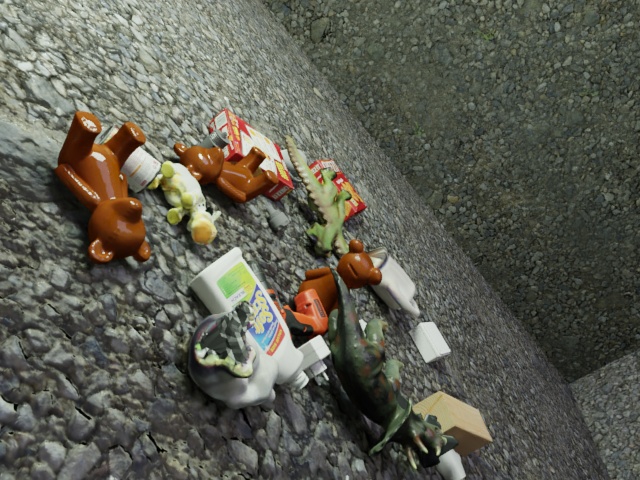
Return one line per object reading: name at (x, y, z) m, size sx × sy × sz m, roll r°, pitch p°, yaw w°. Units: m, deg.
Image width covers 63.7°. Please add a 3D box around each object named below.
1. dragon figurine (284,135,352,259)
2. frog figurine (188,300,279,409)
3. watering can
dragon figurine at (0.004, -0.070, 1.385) m, size 0.404 × 0.121 × 0.249 m, roll 49°, pitch 27°, yaw -33°
frog figurine at (-0.127, 0.186, 0.769) m, size 0.155 × 0.123 × 0.140 m, roll 85°, pitch -21°, yaw -49°
watering can at (0.211, 0.120, 1.559) m, size 0.223 × 0.103 × 0.351 m, roll 50°, pitch 8°, yaw -9°
